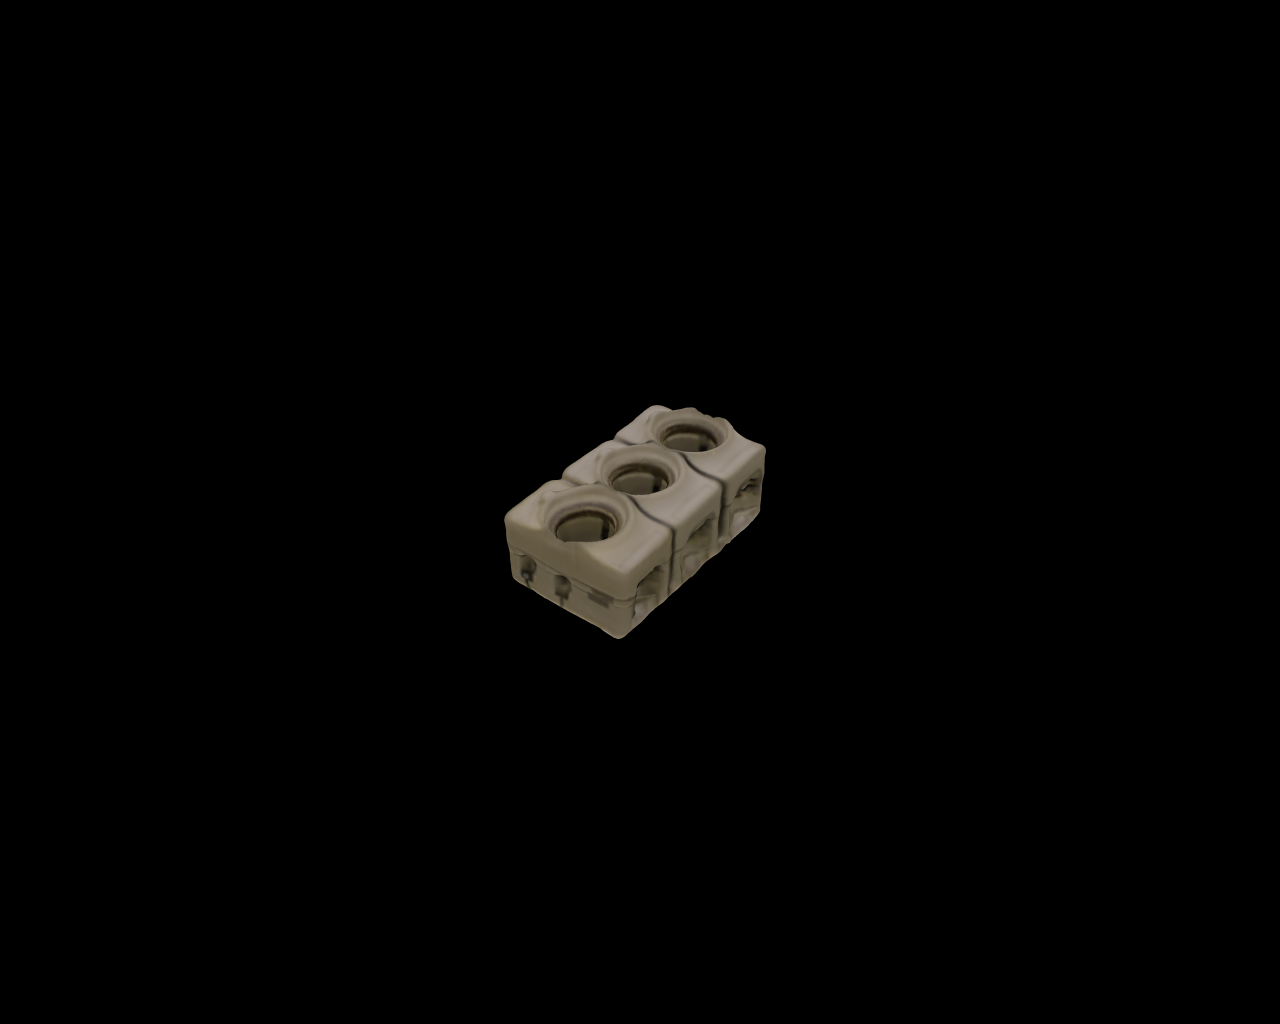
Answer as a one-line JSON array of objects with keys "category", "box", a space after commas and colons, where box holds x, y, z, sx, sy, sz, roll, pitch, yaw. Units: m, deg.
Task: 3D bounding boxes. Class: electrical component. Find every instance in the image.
[{"category": "electrical component", "box": [0.001, -0.003, 0.650, 0.089, 0.061, 0.150, 25, 45, 28]}]
